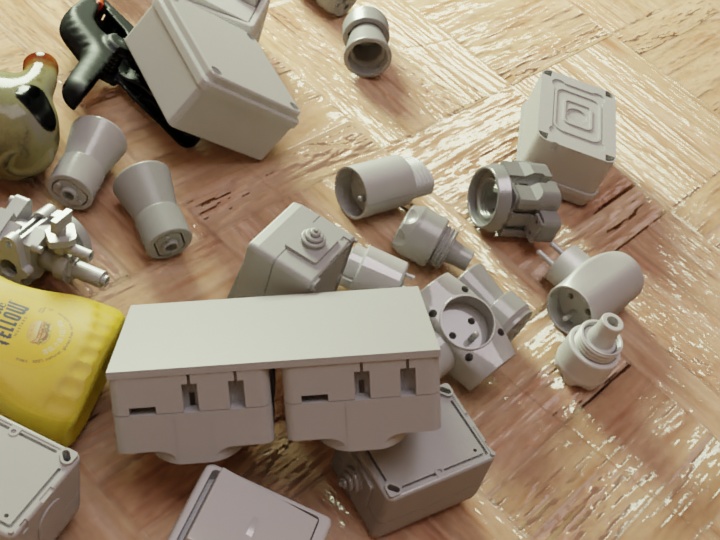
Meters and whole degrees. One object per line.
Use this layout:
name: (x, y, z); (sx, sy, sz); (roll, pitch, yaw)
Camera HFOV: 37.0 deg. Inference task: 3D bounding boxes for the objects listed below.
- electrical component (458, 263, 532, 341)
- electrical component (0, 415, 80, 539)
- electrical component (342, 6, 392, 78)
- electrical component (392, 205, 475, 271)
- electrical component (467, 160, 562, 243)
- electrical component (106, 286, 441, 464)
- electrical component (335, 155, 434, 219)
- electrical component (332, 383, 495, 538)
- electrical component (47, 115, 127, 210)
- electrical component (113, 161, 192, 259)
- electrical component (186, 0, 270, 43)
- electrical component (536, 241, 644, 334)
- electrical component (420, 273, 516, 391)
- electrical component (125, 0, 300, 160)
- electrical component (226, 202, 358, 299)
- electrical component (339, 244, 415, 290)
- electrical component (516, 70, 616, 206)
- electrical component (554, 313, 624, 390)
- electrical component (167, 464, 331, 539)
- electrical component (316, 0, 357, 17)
electrical component: (0.097, 0.029, 0.815); (0.055, 0.045, 0.045); (42, 47, 17)
electrical component: (-0.210, 0.120, 0.593); (0.096, 0.061, 0.061); (23, 43, 11)
electrical component: (0.006, -0.214, 1.006); (0.045, 0.045, 0.055); (10, 45, -14)
electrical component: (0.059, -0.021, 0.848); (0.062, 0.043, 0.043); (29, 44, 2)
electrical component: (0.127, -0.059, 0.903); (0.057, 0.058, 0.078); (2, 48, -25)
electrical component: (-0.050, 0.062, 0.656); (0.186, 0.060, 0.105); (-4, 19, -3)
electrical component: (0.024, -0.071, 0.880); (0.081, 0.043, 0.043); (-17, 58, -34)
electrical component: (0.026, 0.125, 0.688); (0.096, 0.061, 0.061); (-17, 55, -26)
electrical component: (-0.203, -0.077, 0.792); (0.044, 0.044, 0.065); (19, 49, -5)
electrical component: (-0.148, -0.041, 0.782); (0.044, 0.044, 0.065); (-11, 59, -31)
electrical component: (-0.134, -0.226, 0.947); (0.096, 0.061, 0.061); (20, 44, -4)
electrical component: (0.178, 0.007, 0.871); (0.077, 0.043, 0.079); (-28, 63, -39)
electrical component: (0.058, 0.054, 0.773); (0.079, 0.044, 0.077); (-35, 80, -23)
electrical component: (-0.117, -0.153, 0.860); (0.109, 0.056, 0.108); (16, 36, -51)
electrical component: (-0.049, 0.000, 0.743); (0.061, 0.096, 0.061); (31, 45, 11)
electrical component: (0.000, 0.000, 0.805); (0.078, 0.040, 0.040); (25, 44, 1)
electrical component: (0.188, -0.121, 0.986); (0.078, 0.057, 0.113); (19, 44, -5)
electrical component: (0.176, 0.058, 0.809); (0.043, 0.062, 0.043); (12, 46, -12)
electrical component: (-0.060, 0.162, 0.612); (0.096, 0.061, 0.061); (25, 44, 1)
electrical component: (-0.032, -0.281, 1.053); (0.055, 0.045, 0.045); (40, 46, 15)
